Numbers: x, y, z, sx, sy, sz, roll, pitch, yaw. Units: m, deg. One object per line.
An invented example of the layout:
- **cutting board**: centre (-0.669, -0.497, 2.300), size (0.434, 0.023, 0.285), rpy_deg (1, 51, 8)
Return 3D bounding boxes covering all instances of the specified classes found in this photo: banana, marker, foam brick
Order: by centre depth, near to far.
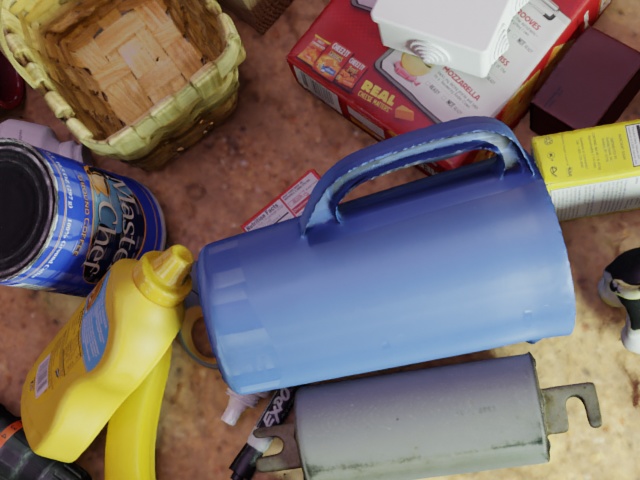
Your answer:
- **banana**: centre (-0.128, 0.160, 0.784), size (0.070, 0.037, 0.198), rpy_deg (-23, 54, 12)
- **marker**: centre (-0.031, 0.127, 0.796), size (0.020, 0.020, 0.121), rpy_deg (29, 82, 17)
- **foam brick**: centre (0.200, -0.109, 0.800), size (0.053, 0.051, 0.078), rpy_deg (37, 84, 19)

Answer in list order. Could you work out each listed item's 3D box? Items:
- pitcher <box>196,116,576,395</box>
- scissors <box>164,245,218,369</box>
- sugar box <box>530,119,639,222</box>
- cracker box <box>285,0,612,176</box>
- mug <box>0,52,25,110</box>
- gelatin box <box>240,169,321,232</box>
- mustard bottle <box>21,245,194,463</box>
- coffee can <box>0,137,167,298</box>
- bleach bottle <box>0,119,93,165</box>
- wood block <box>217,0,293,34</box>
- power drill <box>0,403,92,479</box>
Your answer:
- **pitcher**: centre (0.041, 0.019, 0.730), size (0.243, 0.145, 0.149), rpy_deg (-14, 80, 0)
- **scissors**: centre (-0.124, 0.034, 0.843), size (0.202, 0.016, 0.096), rpy_deg (19, 81, 18)
- **sugar box**: centre (0.240, -0.055, 0.755), size (0.176, 0.093, 0.048), rpy_deg (-11, 73, 7)
- **cracker box**: centre (0.105, -0.166, 0.825), size (0.164, 0.072, 0.213), rpy_deg (36, 83, 17)
- **mug**: centre (-0.306, -0.133, 0.884), size (0.081, 0.093, 0.117), rpy_deg (-17, 44, 11)
- **gelatin box**: centre (-0.005, 0.001, 0.821), size (0.073, 0.030, 0.089), rpy_deg (-40, 73, 0)
- **mustard bottle**: centre (-0.147, 0.070, 0.761), size (0.192, 0.058, 0.096), rpy_deg (-48, 32, 31)
- **coffee can**: centre (-0.194, -0.011, 0.794), size (0.103, 0.140, 0.103), rpy_deg (-4, 80, 23)
- **bleach bottle**: centre (-0.311, -0.040, 0.879), size (0.251, 0.068, 0.102), rpy_deg (-8, 74, 7)
- **wood block**: centre (-0.103, -0.277, 0.889), size (0.206, 0.090, 0.091), rpy_deg (39, 86, 18)
- **power drill**: centre (-0.281, 0.211, 0.805), size (0.185, 0.057, 0.187), rpy_deg (29, 79, 21)
